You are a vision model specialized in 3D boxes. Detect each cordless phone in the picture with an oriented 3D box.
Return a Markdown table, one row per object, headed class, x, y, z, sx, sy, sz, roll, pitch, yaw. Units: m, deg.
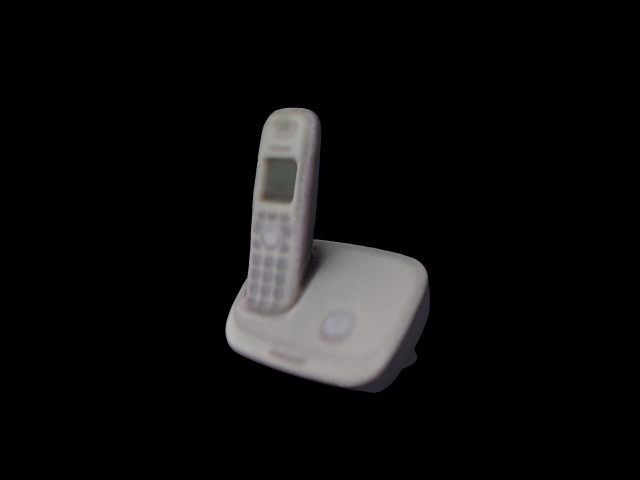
| class | x | y | z | sx | sy | sz | roll | pitch | yaw |
| --- | --- | --- | --- | --- | --- | --- | --- | --- | --- |
| cordless phone | 0.004 | 0.001 | 0.400 | 0.147 | 0.185 | 0.094 | 8 | 14 | 35 |
